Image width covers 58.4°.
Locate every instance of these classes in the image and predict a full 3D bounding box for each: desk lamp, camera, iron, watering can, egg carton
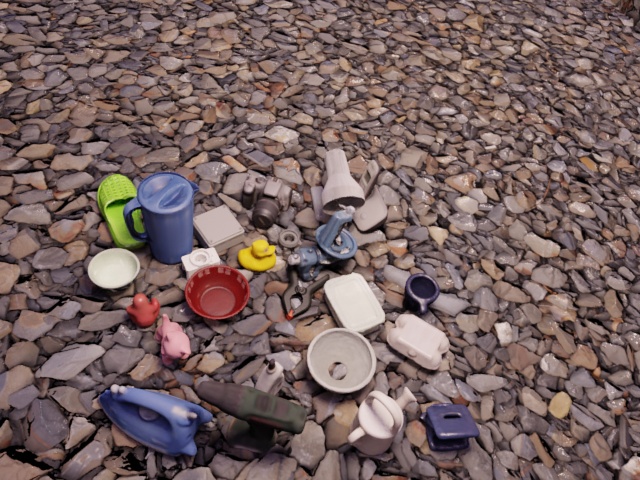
[{"bbox_3d":[0.043,-0.137,1.618,0.118,0.213,0.203,-5,54,-13],"label":"desk lamp"},{"bbox_3d":[-0.161,-0.112,1.634,0.143,0.101,0.137,16,52,2],"label":"camera"},{"bbox_3d":[-0.364,0.357,1.213,0.258,0.141,0.119,19,52,5],"label":"iron"},{"bbox_3d":[0.134,0.384,1.249,0.100,0.194,0.173,30,54,13],"label":"watering can"},{"bbox_3d":[0.247,0.258,1.445,0.150,0.069,0.107,29,54,12],"label":"egg carton"}]

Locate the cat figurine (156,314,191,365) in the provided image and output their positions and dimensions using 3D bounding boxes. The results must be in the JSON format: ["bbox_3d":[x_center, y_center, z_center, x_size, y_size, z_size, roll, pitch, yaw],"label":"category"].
[{"bbox_3d":[-0.342,0.230,1.329,0.067,0.118,0.127,-17,58,-21],"label":"cat figurine"}]

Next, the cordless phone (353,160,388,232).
[{"bbox_3d":[0.147,-0.126,1.647,0.094,0.185,0.147,-14,56,-19],"label":"cordless phone"}]

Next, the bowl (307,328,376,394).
[{"bbox_3d":[0.047,0.300,1.373,0.167,0.075,0.167,5,52,-6],"label":"bowl"}]

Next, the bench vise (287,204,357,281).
[{"bbox_3d":[0.023,0.012,1.496,0.121,0.220,0.208,38,56,19],"label":"bench vise"}]

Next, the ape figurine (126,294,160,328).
[{"bbox_3d":[-0.428,0.162,1.382,0.078,0.092,0.076,-1,53,-11],"label":"ape figurine"}]

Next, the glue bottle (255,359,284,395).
[{"bbox_3d":[-0.110,0.306,1.278,0.037,0.173,0.078,37,56,18],"label":"glue bottle"}]

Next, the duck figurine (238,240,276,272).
[{"bbox_3d":[-0.166,0.033,1.532,0.104,0.086,0.077,3,53,-8],"label":"duck figurine"}]

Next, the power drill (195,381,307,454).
[{"bbox_3d":[-0.146,0.372,1.199,0.229,0.208,0.075,12,52,-1],"label":"power drill"}]

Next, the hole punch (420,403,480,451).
[{"bbox_3d":[0.297,0.422,1.315,0.109,0.091,0.101,0,53,-10],"label":"hole punch"}]

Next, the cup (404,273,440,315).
[{"bbox_3d":[0.260,0.159,1.507,0.091,0.095,0.117,7,52,-5],"label":"cup"}]
